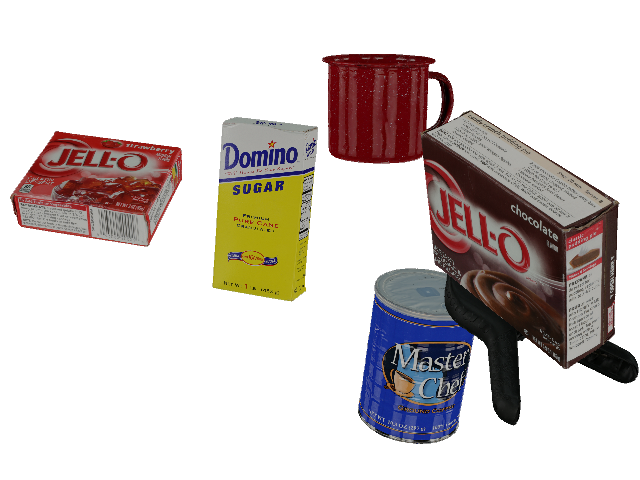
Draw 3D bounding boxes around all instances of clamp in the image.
[{"bbox_3d":[0.157,0.061,0.808,0.120,0.039,0.171,-4,45,-21],"label":"clamp"}]

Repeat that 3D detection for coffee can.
[{"bbox_3d":[0.095,0.111,1.044,0.103,0.140,0.103,6,22,-2],"label":"coffee can"}]

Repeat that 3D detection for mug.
[{"bbox_3d":[0.058,-0.111,0.889,0.117,0.081,0.093,-7,16,-25],"label":"mug"}]

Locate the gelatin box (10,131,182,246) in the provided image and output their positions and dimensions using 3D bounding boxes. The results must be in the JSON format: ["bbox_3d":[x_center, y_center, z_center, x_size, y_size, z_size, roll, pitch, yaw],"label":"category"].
[{"bbox_3d":[-0.141,-0.035,0.682,0.089,0.030,0.073,9,40,8],"label":"gelatin box"}]

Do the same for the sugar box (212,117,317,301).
[{"bbox_3d":[-0.058,-0.033,1.089,0.093,0.176,0.048,8,16,17],"label":"sugar box"}]

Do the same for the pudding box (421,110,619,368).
[{"bbox_3d":[0.100,-0.003,0.543,0.039,0.090,0.114,-29,42,-20],"label":"pudding box"}]
